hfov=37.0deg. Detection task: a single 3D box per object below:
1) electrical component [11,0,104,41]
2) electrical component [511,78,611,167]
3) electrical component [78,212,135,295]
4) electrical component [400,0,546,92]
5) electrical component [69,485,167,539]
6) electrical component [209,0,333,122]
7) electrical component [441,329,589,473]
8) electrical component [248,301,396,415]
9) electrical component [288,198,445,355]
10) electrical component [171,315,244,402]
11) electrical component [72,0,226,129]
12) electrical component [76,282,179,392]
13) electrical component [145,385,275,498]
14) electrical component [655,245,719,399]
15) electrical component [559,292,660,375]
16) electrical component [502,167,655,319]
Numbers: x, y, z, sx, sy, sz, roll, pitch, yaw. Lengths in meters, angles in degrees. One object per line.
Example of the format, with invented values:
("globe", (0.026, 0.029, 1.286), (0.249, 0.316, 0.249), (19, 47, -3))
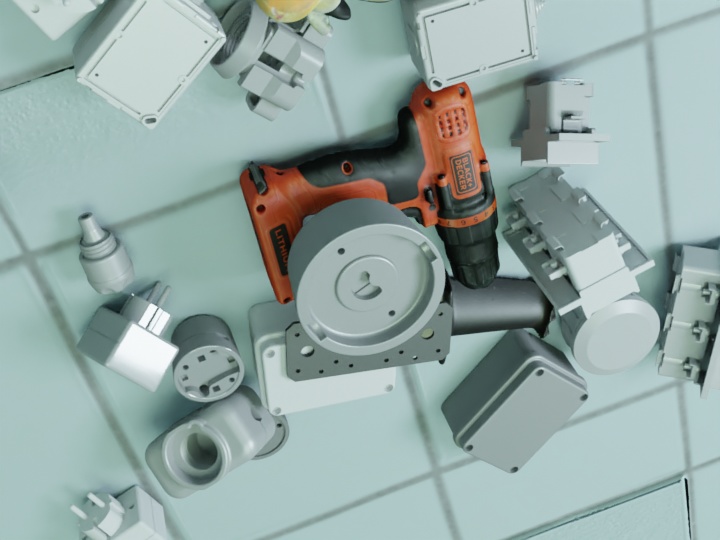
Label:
("electrical component", (-0.174, -0.181, 0.658), (0.083, 0.075, 0.047), (-37, 125, 8))
("electrical component", (0.149, -0.110, 0.807), (0.042, 0.081, 0.063), (-2, 94, -18))
("electrical component", (-0.190, -0.014, 0.788), (0.035, 0.035, 0.061), (-19, 123, -4))
("electrical component", (0.080, -0.176, 0.748), (0.096, 0.061, 0.061), (-17, 128, -3))
("electrical component", (-0.216, 0.217, 0.924), (0.066, 0.047, 0.076), (-34, 125, 6))
("electrical component", (-0.064, -0.147, 0.726), (0.057, 0.058, 0.078), (25, 112, -32))
("electrical component", (0.138, 0.118, 0.962), (0.078, 0.057, 0.113), (29, 110, -31))
("electrical component", (-0.030, 0.065, 0.876), (0.113, 0.057, 0.078), (-10, 125, -11))
("electrical component", (0.000, 0.000, 0.769), (0.108, 0.060, 0.108), (-9, 124, -14))
("electrical component", (-0.123, 0.069, 0.855), (0.055, 0.047, 0.055), (-8, 124, -12))
("electrical component", (-0.134, -0.153, 0.697), (0.062, 0.061, 0.096), (33, 108, -33))
("electrical component", (-0.168, 0.044, 0.819), (0.047, 0.066, 0.076), (36, 78, -32))
("electrical component", (-0.124, 0.142, 0.877), (0.095, 0.059, 0.053), (-32, 92, 19))
("electrical component", (0.303, 0.041, 0.954), (0.063, 0.078, 0.121), (9, 123, 11))
("electrical component", (0.217, 0.048, 0.944), (0.080, 0.051, 0.080), (-8, 124, -12))
("electrical component", (0.162, -0.026, 0.835), (0.079, 0.121, 0.063), (-28, 123, 2))
